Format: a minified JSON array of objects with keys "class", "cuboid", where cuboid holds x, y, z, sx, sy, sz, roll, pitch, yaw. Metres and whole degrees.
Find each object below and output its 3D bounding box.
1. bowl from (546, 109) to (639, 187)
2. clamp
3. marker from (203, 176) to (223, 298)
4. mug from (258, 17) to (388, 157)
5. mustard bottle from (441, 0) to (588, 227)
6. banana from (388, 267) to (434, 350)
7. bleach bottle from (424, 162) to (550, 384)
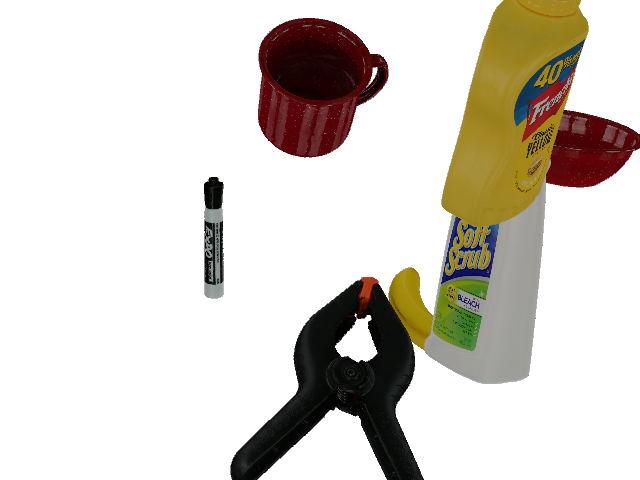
[{"class":"bowl","cuboid":[0.268,-0.100,1.175,0.162,0.055,0.162,6,23,-3]},{"class":"clamp","cuboid":[0.008,0.097,0.680,0.120,0.171,0.039,8,-42,-7]},{"class":"marker","cuboid":[-0.102,-0.003,1.019,0.020,0.121,0.020,2,23,-1]},{"class":"mug","cuboid":[0.002,-0.127,0.893,0.117,0.093,0.081,-17,-28,-19]},{"class":"mustard bottle","cuboid":[0.136,-0.105,0.718,0.058,0.192,0.096,35,47,27]},{"class":"banana","cuboid":[0.115,0.083,1.213,0.069,0.037,0.198,5,24,-24]},{"class":"bleach bottle","cuboid":[0.149,-0.009,0.924,0.068,0.251,0.103,-3,15,-28]}]
